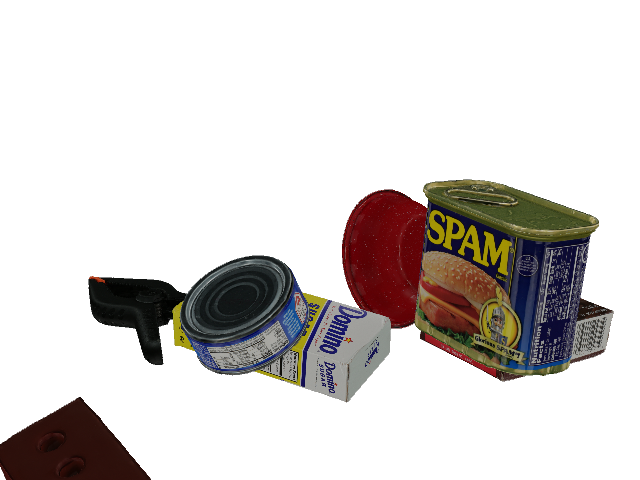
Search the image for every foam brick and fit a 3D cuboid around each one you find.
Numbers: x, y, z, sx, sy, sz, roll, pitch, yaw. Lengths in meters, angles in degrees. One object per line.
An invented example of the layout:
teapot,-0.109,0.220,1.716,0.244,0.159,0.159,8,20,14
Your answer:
foam brick,-0.117,0.128,0.528,0.052,0.051,0.078,-30,42,-25

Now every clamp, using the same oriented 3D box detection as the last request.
clamp,-0.174,0.074,1.091,0.210,0.036,0.164,11,20,33

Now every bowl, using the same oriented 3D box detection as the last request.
bowl,0.101,0.019,1.210,0.161,0.162,0.055,0,-6,-43

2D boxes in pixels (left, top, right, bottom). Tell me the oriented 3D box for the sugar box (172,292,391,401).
sugar box,-0.034,0.081,0.952,0.176,0.048,0.093,12,28,24

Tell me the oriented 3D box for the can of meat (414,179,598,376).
can of meat,0.098,0.019,0.592,0.057,0.084,0.102,-7,20,-32

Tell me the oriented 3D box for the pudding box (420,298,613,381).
pudding box,0.144,0.063,0.789,0.113,0.039,0.090,-7,20,-35

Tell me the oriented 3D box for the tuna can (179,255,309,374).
tuna can,-0.053,0.050,0.734,0.086,0.033,0.086,-16,36,12
